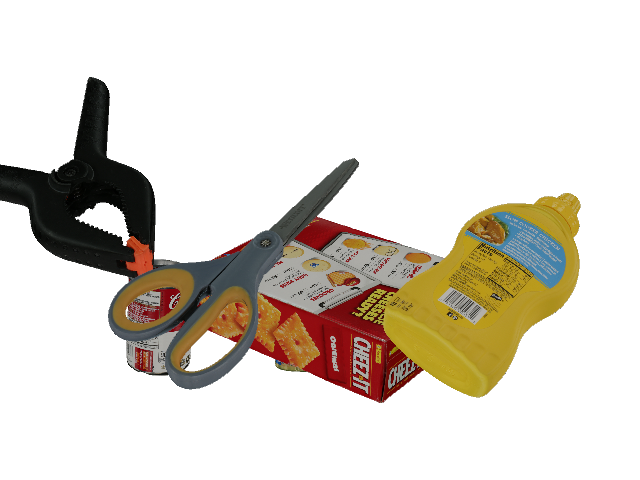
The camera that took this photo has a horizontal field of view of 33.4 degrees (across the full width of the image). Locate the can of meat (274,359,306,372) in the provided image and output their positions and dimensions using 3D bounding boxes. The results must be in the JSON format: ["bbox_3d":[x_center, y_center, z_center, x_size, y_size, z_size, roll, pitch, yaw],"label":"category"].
[{"bbox_3d":[-0.004,0.110,1.273,0.102,0.084,0.057,3,14,-3],"label":"can of meat"}]

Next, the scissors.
[{"bbox_3d":[-0.053,0.006,0.641,0.096,0.016,0.201,12,46,16],"label":"scissors"}]

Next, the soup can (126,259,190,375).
[{"bbox_3d":[-0.165,0.079,1.097,0.068,0.102,0.068,5,21,-2],"label":"soup can"}]

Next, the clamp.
[{"bbox_3d":[-0.185,-0.048,0.824,0.210,0.036,0.164,35,58,29],"label":"clamp"}]

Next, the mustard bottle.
[{"bbox_3d":[0.140,0.025,0.813,0.096,0.058,0.191,34,60,23],"label":"mustard bottle"}]

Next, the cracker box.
[{"bbox_3d":[0.015,0.055,0.985,0.214,0.072,0.163,19,31,33],"label":"cracker box"}]
